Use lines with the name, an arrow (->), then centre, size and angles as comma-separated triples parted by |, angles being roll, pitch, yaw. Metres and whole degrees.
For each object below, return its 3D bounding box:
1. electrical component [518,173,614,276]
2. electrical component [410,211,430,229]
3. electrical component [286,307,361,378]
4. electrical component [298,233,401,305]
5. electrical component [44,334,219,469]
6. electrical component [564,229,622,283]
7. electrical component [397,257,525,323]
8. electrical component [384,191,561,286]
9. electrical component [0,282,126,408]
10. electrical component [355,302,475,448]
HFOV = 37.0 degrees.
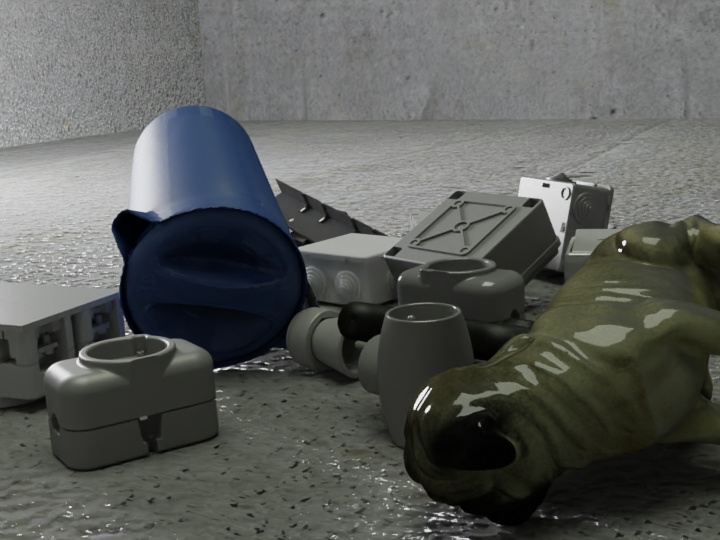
electrical component -> 0.190, -0.043, 1.032 | 0.048, 0.099, 0.100 | 5, 7, -29
electrical component -> 0.079, -0.026, 1.076 | 0.050, 0.055, 0.089 | -4, 12, -3
electrical component -> -0.019, 0.051, 0.764 | 0.055, 0.045, 0.045 | 7, 16, 44
electrical component -> 0.000, 0.000, 0.990 | 0.100, 0.048, 0.100 | 7, 16, 38
electrical component -> -0.137, 0.075, 0.645 | 0.095, 0.059, 0.054 | -11, 14, -32
electrical component -> 0.204, 0.002, 0.899 | 0.062, 0.061, 0.096 | 0, 12, 15
electrical component -> 0.077, 0.025, 0.829 | 0.095, 0.059, 0.054 | 6, 15, 37
electrical component -> 0.097, -0.015, 0.929 | 0.109, 0.056, 0.109 | -41, 31, -28
electrical component -> -0.278, 0.051, 0.793 | 0.186, 0.060, 0.105 | 3, 13, 27
electrical component -> 0.026, 0.059, 0.636 | 0.043, 0.077, 0.079 | -15, 17, -43
